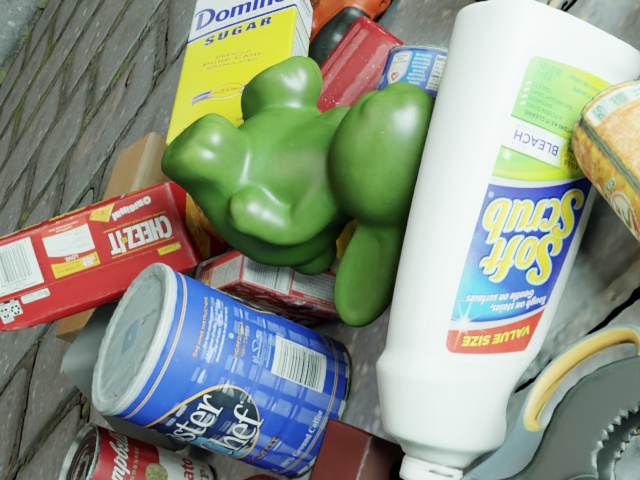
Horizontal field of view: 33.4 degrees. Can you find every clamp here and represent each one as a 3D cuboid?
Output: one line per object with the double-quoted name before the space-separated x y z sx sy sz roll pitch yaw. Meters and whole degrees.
"clamp" 0.101 0.110 0.427 0.210 0.036 0.165 -52 53 5

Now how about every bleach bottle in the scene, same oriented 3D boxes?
"bleach bottle" 0.090 0.011 0.549 0.068 0.102 0.251 6 81 59

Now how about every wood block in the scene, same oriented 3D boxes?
"wood block" -0.176 0.011 1.058 0.091 0.090 0.206 -19 51 56

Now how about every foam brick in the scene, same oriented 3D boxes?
"foam brick" 0.024 0.145 0.585 0.051 0.053 0.078 -1 67 63

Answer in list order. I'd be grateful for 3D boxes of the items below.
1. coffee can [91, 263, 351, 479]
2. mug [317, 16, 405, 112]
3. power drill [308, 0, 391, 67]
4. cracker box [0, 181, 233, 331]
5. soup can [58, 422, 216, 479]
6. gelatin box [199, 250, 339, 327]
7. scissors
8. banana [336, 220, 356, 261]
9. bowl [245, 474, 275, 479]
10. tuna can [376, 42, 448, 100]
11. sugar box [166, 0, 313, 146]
"coffee can" -0.065 0.088 0.707 0.103 0.140 0.103 -45 31 37
"mug" 0.044 -0.094 0.738 0.117 0.093 0.081 45 105 32
"power drill" -0.016 -0.125 0.906 0.185 0.057 0.187 -32 41 53
"cracker box" -0.156 0.006 0.855 0.164 0.072 0.213 -19 2 8
"soup can" -0.138 0.186 0.806 0.069 0.102 0.068 -45 31 37
"gelatin box" -0.032 0.036 0.750 0.073 0.089 0.030 -22 53 56
"scissors" 0.084 0.122 0.478 0.202 0.016 0.096 -47 36 5
"banana" 0.002 -0.016 0.792 0.198 0.037 0.069 18 79 61
"bowl" -0.081 0.228 0.713 0.162 0.055 0.162 -45 31 37
"tuna can" 0.077 -0.087 0.655 0.086 0.086 0.034 2 72 64
"sugar box" -0.059 -0.131 0.827 0.093 0.048 0.176 -9 49 14
